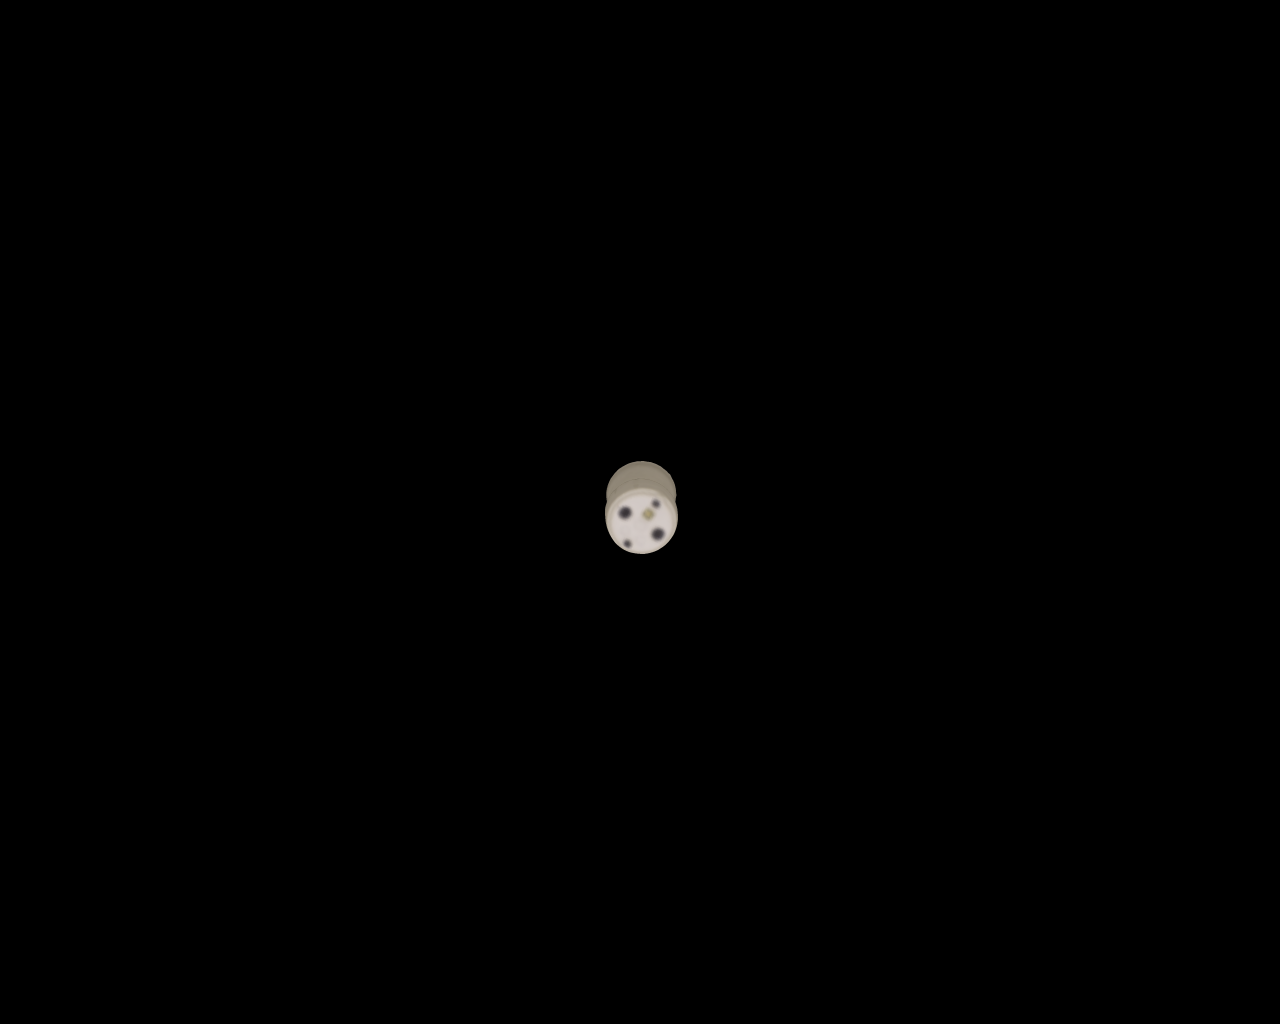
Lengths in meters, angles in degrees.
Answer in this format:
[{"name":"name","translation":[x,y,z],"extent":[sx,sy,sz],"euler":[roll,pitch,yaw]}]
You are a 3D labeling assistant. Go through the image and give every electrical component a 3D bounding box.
[{"name":"electrical component","translation":[0.001,-0.003,0.650],"extent":[0.045,0.044,0.055],"euler":[0,20,0]}]
